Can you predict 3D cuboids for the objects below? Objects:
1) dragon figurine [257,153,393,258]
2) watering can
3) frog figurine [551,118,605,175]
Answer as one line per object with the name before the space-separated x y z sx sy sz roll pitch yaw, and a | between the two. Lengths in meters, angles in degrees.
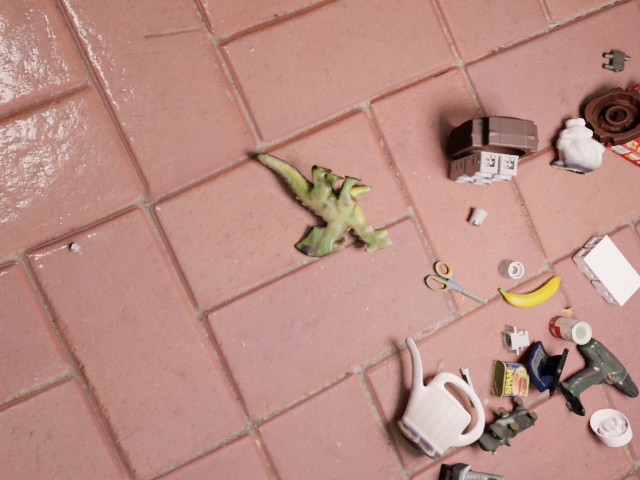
dragon figurine | 0.004 -0.070 1.382 0.410 0.122 0.242 15 94 -1
watering can | 0.296 0.447 1.404 0.346 0.104 0.226 45 81 -7
frog figurine | 0.771 -0.280 1.525 0.137 0.123 0.158 14 98 9
